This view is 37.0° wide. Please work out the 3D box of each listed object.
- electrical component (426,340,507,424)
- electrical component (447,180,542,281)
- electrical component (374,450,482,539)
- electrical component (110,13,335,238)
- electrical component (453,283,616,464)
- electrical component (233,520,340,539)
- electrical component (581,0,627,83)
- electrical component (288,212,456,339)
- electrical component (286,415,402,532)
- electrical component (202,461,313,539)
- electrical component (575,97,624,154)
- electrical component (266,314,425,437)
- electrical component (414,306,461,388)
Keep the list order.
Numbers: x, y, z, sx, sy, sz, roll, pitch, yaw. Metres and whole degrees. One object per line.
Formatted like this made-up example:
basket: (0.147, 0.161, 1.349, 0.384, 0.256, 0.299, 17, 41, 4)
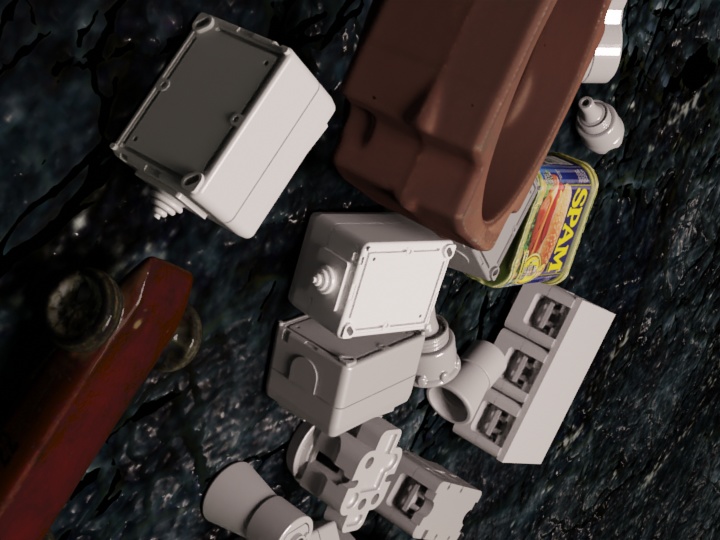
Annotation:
electrical component: (0.089, 0.087, 0.869, 0.065, 0.044, 0.044, -44, 145, -34)
electrical component: (0.077, -0.052, 0.732, 0.096, 0.061, 0.061, -61, 149, -16)
electrical component: (0.050, 0.183, 0.872, 0.050, 0.056, 0.089, -61, 148, -1)
electrical component: (-0.066, -0.061, 0.513, 0.096, 0.062, 0.061, -57, 148, -7)
electrical component: (0.148, 0.086, 0.931, 0.089, 0.062, 0.150, 18, 99, -58)
electrical component: (-0.058, 0.200, 0.709, 0.077, 0.066, 0.047, -13, 90, -51)
electrical component: (0.133, -0.191, 0.704, 0.074, 0.052, 0.138, -1, 112, -8)
electrical component: (0.000, 0.000, 0.662, 0.096, 0.061, 0.061, -3, 117, -45)
electrical component: (-0.013, 0.131, 0.741, 0.058, 0.057, 0.078, 7, 108, -56)
electrical component: (-0.062, 0.156, 0.682, 0.044, 0.065, 0.044, -35, 139, -36)
electrical component: (0.188, -0.119, 0.857, 0.035, 0.035, 0.061, -59, 146, -4)
electrical component: (-0.006, 0.061, 0.693, 0.096, 0.062, 0.061, -18, 128, -48)
electrical component: (0.048, 0.051, 0.779, 0.048, 0.048, 0.062, -37, 134, -34)
